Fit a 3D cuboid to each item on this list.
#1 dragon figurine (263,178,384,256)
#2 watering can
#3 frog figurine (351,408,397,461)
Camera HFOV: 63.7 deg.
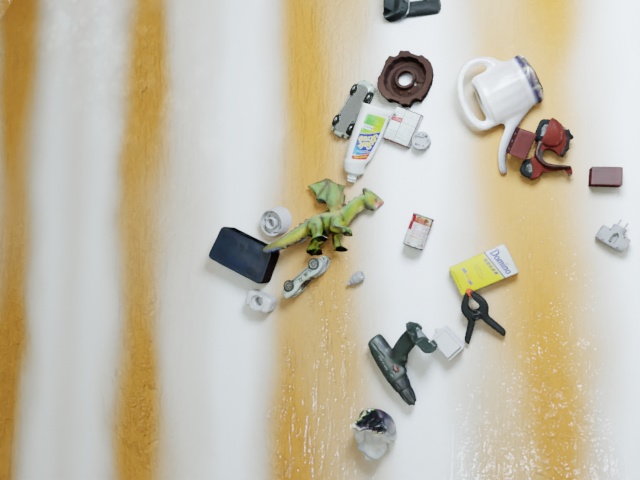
[{"bbox_3d":[0.005,-0.085,1.691,0.409,0.120,0.248,-5,62,15],"label":"dragon figurine"},{"bbox_3d":[0.543,-0.387,1.504,0.223,0.105,0.347,-26,93,16],"label":"watering can"},{"bbox_3d":[0.174,0.609,1.604,0.137,0.125,0.156,-10,121,12],"label":"frog figurine"}]
